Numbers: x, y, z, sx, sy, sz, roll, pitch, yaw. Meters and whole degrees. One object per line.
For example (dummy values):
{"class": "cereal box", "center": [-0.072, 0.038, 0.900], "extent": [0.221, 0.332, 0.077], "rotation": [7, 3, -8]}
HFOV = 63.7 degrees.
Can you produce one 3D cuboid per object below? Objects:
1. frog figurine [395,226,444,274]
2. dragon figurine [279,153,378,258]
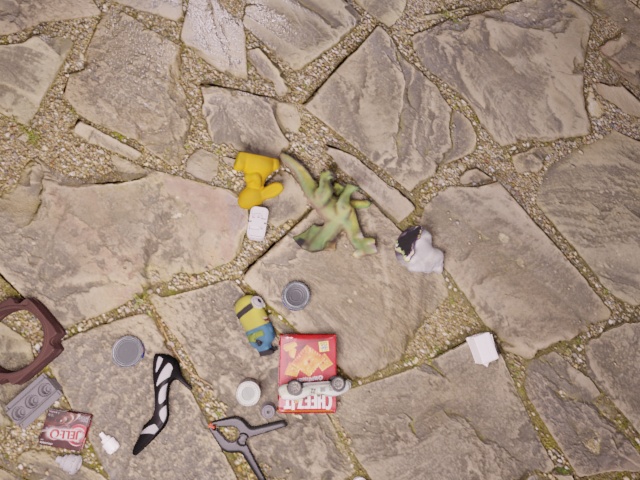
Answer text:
{"class": "frog figurine", "center": [0.312, 0.037, 1.585], "extent": [0.158, 0.122, 0.140], "rotation": [30, 62, -36]}
{"class": "dragon figurine", "center": [0.005, -0.079, 1.571], "extent": [0.412, 0.121, 0.244], "rotation": [28, 83, 10]}
